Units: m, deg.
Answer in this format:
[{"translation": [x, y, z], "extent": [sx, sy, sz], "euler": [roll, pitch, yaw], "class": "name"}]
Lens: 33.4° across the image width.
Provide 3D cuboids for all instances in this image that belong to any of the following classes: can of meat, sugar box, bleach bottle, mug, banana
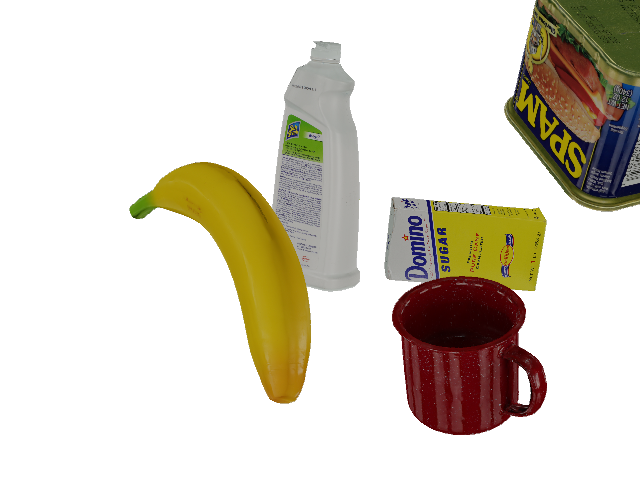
[{"translation": [0.145, -0.081, 0.556], "extent": [0.057, 0.084, 0.102], "euler": [-13, 47, -17], "class": "can of meat"}, {"translation": [0.166, 0.005, 1.239], "extent": [0.176, 0.093, 0.048], "euler": [3, 22, -2], "class": "sugar box"}, {"translation": [0.002, -0.080, 1.120], "extent": [0.103, 0.251, 0.067], "euler": [15, 16, 34], "class": "bleach bottle"}, {"translation": [0.109, 0.087, 0.757], "extent": [0.117, 0.081, 0.093], "euler": [20, 40, 38], "class": "mug"}, {"translation": [-0.047, 0.007, 0.602], "extent": [0.037, 0.070, 0.198], "euler": [10, 25, -39], "class": "banana"}]
